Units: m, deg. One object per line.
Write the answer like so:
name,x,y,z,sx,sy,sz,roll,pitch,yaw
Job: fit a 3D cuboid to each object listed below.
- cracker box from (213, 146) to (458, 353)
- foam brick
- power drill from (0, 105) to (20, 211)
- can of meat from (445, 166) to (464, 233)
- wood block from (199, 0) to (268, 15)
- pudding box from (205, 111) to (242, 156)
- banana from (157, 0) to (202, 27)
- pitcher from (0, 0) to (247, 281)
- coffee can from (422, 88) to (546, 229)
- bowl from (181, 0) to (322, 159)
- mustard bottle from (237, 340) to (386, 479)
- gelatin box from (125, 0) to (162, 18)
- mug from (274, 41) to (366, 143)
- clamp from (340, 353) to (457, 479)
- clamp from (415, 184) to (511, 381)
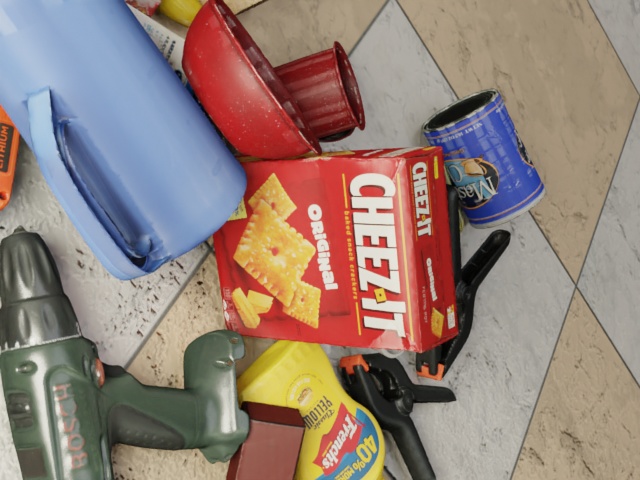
cracker box,0.005,0.006,0.926,0.071,0.214,0.164,-20,107,-51
foam brick,-0.047,0.185,0.917,0.051,0.053,0.078,11,98,-11
power drill,-0.304,-0.099,0.752,0.187,0.057,0.184,25,55,-40
can of meat,0.109,-0.039,1.212,0.083,0.058,0.102,-22,94,-49
wood block,-0.105,-0.324,1.036,0.090,0.090,0.206,-38,106,-48
pudding box,-0.093,-0.128,1.020,0.089,0.039,0.113,-7,83,-51
banana,-0.168,-0.273,0.985,0.198,0.037,0.069,59,43,-16
pitcher,-0.165,-0.096,0.777,0.145,0.149,0.242,-42,125,-16
coffee can,0.200,-0.099,1.303,0.102,0.103,0.140,-46,112,-47
bowl,-0.064,-0.122,0.866,0.162,0.055,0.162,56,7,-11
mustard bottle,0.006,0.184,0.989,0.096,0.058,0.191,-44,105,-27
gelatin box,-0.182,-0.226,0.934,0.089,0.030,0.073,35,83,-37
mug,-0.003,-0.138,1.085,0.117,0.081,0.093,54,24,-55
clamp,0.081,0.181,1.117,0.171,0.039,0.120,34,47,-33
clamp,0.157,0.056,1.206,0.164,0.036,0.210,19,82,-52
